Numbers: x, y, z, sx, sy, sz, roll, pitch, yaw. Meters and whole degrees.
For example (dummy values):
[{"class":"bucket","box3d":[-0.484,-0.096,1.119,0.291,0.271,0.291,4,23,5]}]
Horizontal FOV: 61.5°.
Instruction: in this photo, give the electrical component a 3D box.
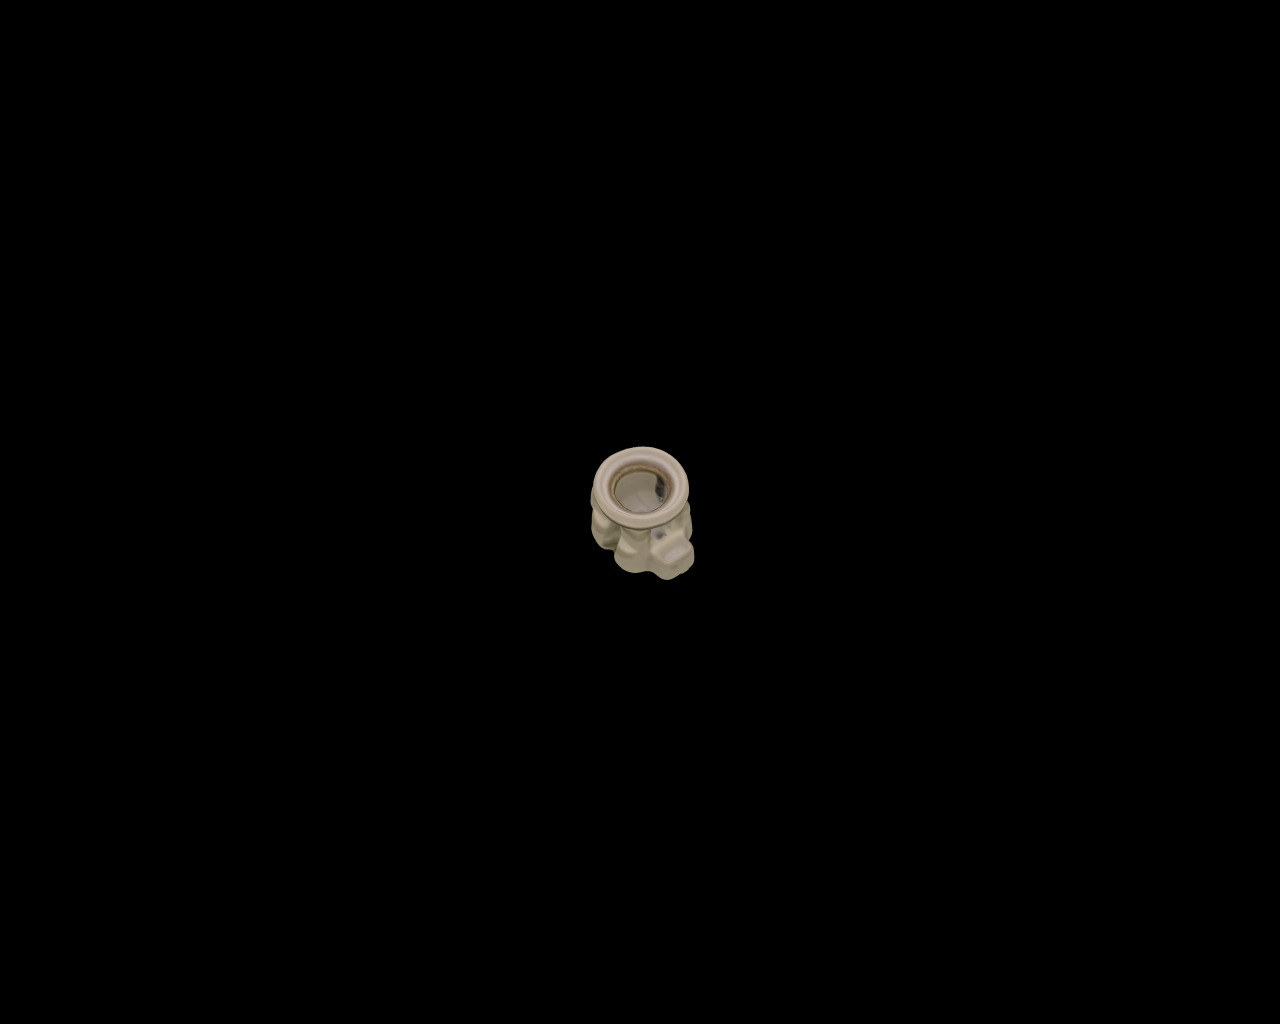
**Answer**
[{"class":"electrical component","box3d":[0.001,-0.003,0.650,0.058,0.078,0.056,-33,-28,-20]}]
